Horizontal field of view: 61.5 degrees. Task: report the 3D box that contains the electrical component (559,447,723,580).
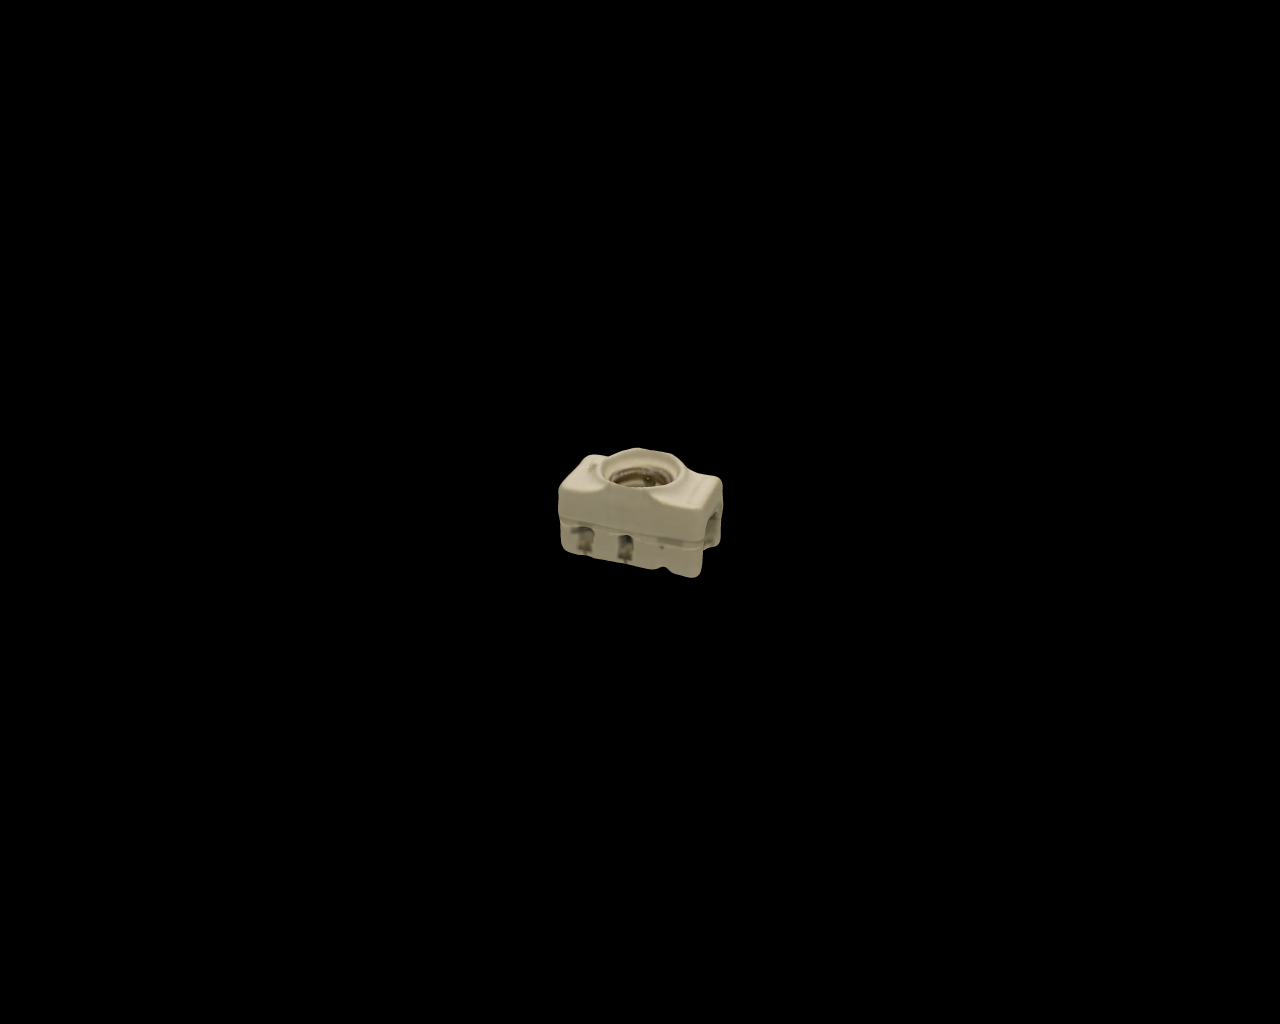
[{"bbox_3d":[0.001,-0.003,0.650,0.089,0.055,0.050,11,32,18],"label":"electrical component"}]
